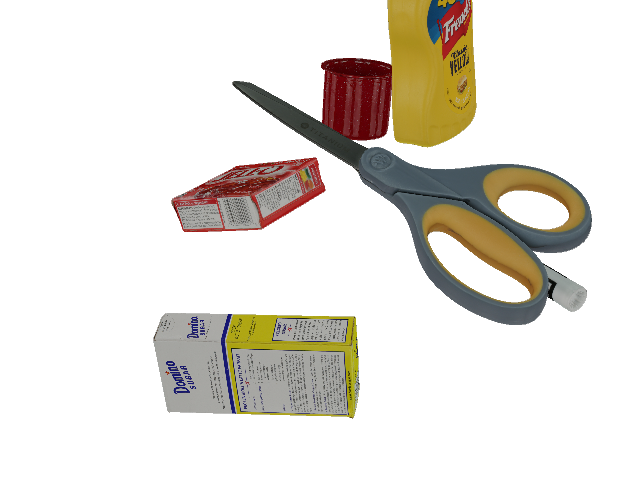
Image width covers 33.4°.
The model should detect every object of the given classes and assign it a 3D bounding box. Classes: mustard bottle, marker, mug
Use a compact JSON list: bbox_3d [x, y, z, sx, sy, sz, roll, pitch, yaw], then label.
[{"bbox_3d":[0.090,-0.179,0.859,0.058,0.191,0.096,14,36,32],"label":"mustard bottle"},{"bbox_3d":[0.139,0.014,0.763,0.020,0.020,0.121,0,25,-39],"label":"marker"},{"bbox_3d":[0.051,-0.174,1.305,0.093,0.081,0.117,17,26,29],"label":"mug"}]

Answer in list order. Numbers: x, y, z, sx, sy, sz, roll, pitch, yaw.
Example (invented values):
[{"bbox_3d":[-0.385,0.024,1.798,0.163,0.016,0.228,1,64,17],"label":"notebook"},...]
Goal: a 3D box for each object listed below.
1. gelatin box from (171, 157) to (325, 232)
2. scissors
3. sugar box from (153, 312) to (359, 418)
[{"bbox_3d":[-0.053,-0.034,0.782,0.089,0.030,0.073,-1,22,44],"label":"gelatin box"},{"bbox_3d":[0.049,-0.039,0.525,0.096,0.202,0.016,-27,-34,-22],"label":"scissors"},{"bbox_3d":[-0.055,0.112,0.960,0.176,0.093,0.048,3,37,9],"label":"sugar box"}]
